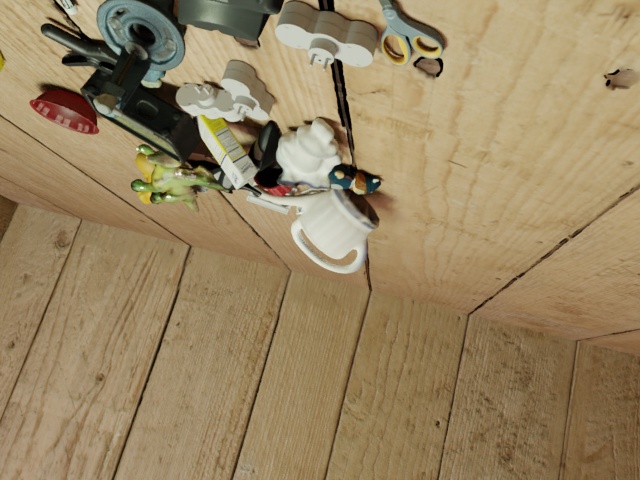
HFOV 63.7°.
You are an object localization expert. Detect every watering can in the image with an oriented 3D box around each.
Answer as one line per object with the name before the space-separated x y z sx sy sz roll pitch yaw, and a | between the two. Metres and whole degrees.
watering can | 0.004 -0.066 1.319 0.346 0.221 0.106 45 -157 -6

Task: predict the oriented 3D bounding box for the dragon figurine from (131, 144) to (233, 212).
dragon figurine | -0.343 -0.142 1.359 0.243 0.123 0.405 12 167 23

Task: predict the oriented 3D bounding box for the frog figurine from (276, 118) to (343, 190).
frog figurine | -0.019 -0.191 1.058 0.138 0.125 0.155 21 131 10
